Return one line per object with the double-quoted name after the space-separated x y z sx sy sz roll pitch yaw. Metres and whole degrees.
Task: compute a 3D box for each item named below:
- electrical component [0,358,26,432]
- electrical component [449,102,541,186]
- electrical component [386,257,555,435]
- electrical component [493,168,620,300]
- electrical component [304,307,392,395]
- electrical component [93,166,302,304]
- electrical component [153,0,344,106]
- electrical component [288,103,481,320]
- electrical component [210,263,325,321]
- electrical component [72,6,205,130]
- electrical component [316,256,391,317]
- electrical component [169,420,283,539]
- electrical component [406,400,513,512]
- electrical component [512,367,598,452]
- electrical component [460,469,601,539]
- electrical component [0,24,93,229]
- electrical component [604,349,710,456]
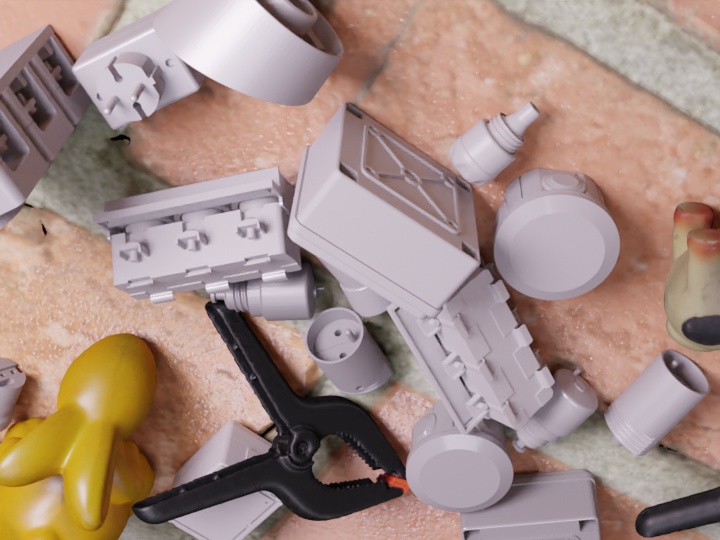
-0.281 0.096 0.826 0.040 0.040 0.046 26 117 -12 "electrical component"
0.088 -0.083 0.683 0.035 0.035 0.061 41 115 -21 "electrical component"
0.082 0.050 0.747 0.079 0.063 0.121 -41 119 -18 "electrical component"
0.128 -0.025 0.709 0.080 0.051 0.080 2 123 3 "electrical component"
-0.006 0.065 0.777 0.043 0.043 0.081 -13 147 13 "electrical component"
-0.103 -0.021 0.714 0.121 0.063 0.078 -10 162 11 "electrical component"
-0.061 -0.136 0.623 0.099 0.099 0.064 37 112 -19 "electrical component"
0.016 -0.038 0.674 0.109 0.108 0.056 32 117 -16 "electrical component"
-0.065 0.016 0.756 0.078 0.040 0.040 -2 123 5 "electrical component"
-0.136 -0.115 0.653 0.066 0.076 0.047 -21 120 17 "electrical component"
0.000 0.000 0.741 0.044 0.044 0.065 -18 125 15 "electrical component"
-0.108 0.172 0.850 0.062 0.061 0.096 35 119 -18 "electrical component"
0.076 0.142 0.822 0.080 0.051 0.080 2 123 3 "electrical component"
0.142 0.108 0.802 0.040 0.040 0.078 30 120 -15 "electrical component"
0.140 0.220 0.867 0.109 0.056 0.108 -7 123 9 "electrical component"
-0.225 -0.076 0.642 0.089 0.150 0.061 -22 118 18 "electrical component"
0.213 0.101 0.790 0.043 0.043 0.081 27 121 -13 "electrical component"
